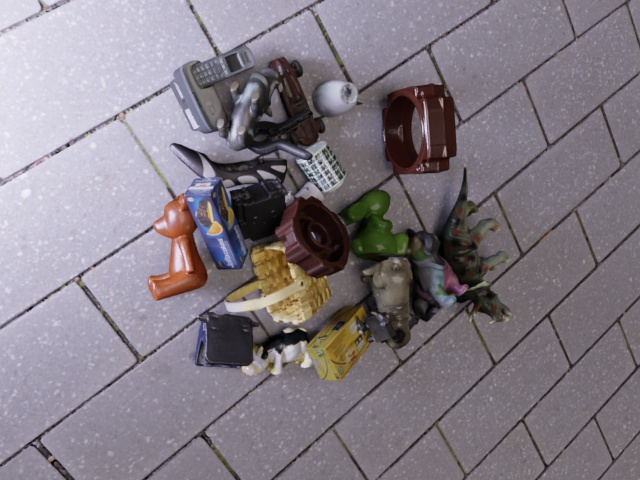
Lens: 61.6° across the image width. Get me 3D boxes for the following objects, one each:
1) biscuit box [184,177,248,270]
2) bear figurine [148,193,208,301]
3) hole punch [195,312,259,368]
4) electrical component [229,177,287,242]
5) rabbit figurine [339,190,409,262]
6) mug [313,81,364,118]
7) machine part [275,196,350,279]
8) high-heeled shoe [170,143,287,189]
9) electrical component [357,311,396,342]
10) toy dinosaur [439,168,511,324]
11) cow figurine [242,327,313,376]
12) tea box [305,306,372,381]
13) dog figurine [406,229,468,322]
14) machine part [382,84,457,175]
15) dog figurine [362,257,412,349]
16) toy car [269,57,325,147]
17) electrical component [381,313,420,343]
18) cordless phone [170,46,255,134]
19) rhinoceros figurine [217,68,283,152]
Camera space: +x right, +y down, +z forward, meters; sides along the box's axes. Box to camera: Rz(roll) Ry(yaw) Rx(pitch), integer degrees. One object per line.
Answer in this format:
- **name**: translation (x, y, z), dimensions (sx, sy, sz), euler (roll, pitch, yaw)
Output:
- **biscuit box**: translation (-0.206, -0.029, 1.093), dimensions (0.059, 0.063, 0.202), euler (-73, 155, -46)
- **bear figurine**: translation (-0.298, 0.010, 1.087), dimensions (0.132, 0.120, 0.195), euler (-16, 100, -20)
- **hole punch**: translation (-0.211, 0.225, 1.180), dimensions (0.142, 0.092, 0.116), euler (10, 62, -24)
- **electrical component**: translation (-0.130, -0.059, 1.161), dimensions (0.115, 0.058, 0.134), euler (-20, 141, -17)
- **rabbit figurine**: translation (0.122, -0.041, 1.304), dimensions (0.159, 0.121, 0.170), euler (7, 74, -20)
- **mug**: translation (0.052, -0.321, 1.224), dimensions (0.109, 0.107, 0.080), euler (9, 93, -24)
- **machine part**: translation (-0.012, -0.005, 1.136), dimensions (0.179, 0.056, 0.179), euler (28, 46, -34)
- **high-heeled shoe**: translation (-0.182, -0.170, 1.139), dimensions (0.248, 0.086, 0.145), euler (37, 86, -34)
- **electrical component**: translation (0.131, 0.200, 1.248), dimensions (0.045, 0.102, 0.078), euler (-18, 88, -42)
- **toy dinosaur**: translation (0.383, 0.030, 1.424), dimensions (0.192, 0.131, 0.404), euler (-31, 101, -20)
- **cow figurine**: translation (-0.100, 0.256, 1.235), dimensions (0.167, 0.068, 0.098), euler (-6, 93, -29)
- **tea box**: translation (0.053, 0.242, 1.276), dimensions (0.169, 0.068, 0.098), euler (-39, 111, -41)
- **dog figurine**: translation (0.261, 0.079, 1.371), dimensions (0.108, 0.191, 0.219), euler (-27, 75, -39)
- **machine part**: translation (0.227, -0.255, 1.263), dimensions (0.087, 0.202, 0.200), euler (-9, 100, -23)
- **dog figurine**: translation (0.181, 0.151, 1.271), dimensions (0.121, 0.172, 0.190), euler (-14, 68, -2)
- **toy car**: translation (-0.055, -0.308, 1.206), dimensions (0.089, 0.053, 0.202), euler (-27, 108, -18)
- **electrical component**: translation (0.188, 0.218, 1.363), dimensions (0.075, 0.047, 0.119), euler (41, 71, 17)
- **cordless phone**: translation (-0.203, -0.314, 1.119), dimensions (0.184, 0.089, 0.146), euler (-32, 108, -24)
- **rhinoceros figurine**: translation (-0.138, -0.274, 1.114), dimensions (0.190, 0.073, 0.112), euler (-67, 158, -10)
